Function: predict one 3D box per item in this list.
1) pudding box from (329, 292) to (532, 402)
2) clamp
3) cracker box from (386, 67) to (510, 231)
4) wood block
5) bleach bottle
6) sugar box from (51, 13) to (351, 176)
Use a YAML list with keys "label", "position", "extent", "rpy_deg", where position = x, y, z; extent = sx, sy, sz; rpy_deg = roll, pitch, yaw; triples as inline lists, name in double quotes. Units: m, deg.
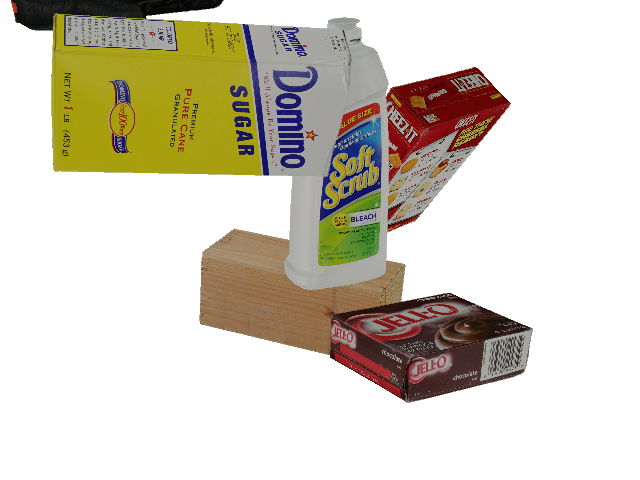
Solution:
- label: "pudding box"
  position: [0.076, 0.072, 0.747]
  extent: [0.113, 0.039, 0.090]
  rpy_deg: [-6, 18, -34]
- label: "clamp"
  position: [-0.162, -0.184, 0.825]
  extent: [0.172, 0.039, 0.120]
  rpy_deg: [14, 24, 33]
- label: "cracker box"
  position: [0.095, -0.092, 1.220]
  extent: [0.163, 0.072, 0.214]
  rpy_deg: [-22, -25, -45]
- label: "wood block"
  position: [-0.021, 0.060, 1.179]
  extent: [0.206, 0.091, 0.090]
  rpy_deg: [12, 23, 18]
- label: "bleach bottle"
  position: [0.015, -0.083, 1.015]
  extent: [0.102, 0.251, 0.068]
  rpy_deg: [-9, 24, -20]
- label: "sugar box"
  position: [-0.074, -0.086, 0.656]
  extent: [0.176, 0.048, 0.093]
  rpy_deg: [2, -45, -11]
